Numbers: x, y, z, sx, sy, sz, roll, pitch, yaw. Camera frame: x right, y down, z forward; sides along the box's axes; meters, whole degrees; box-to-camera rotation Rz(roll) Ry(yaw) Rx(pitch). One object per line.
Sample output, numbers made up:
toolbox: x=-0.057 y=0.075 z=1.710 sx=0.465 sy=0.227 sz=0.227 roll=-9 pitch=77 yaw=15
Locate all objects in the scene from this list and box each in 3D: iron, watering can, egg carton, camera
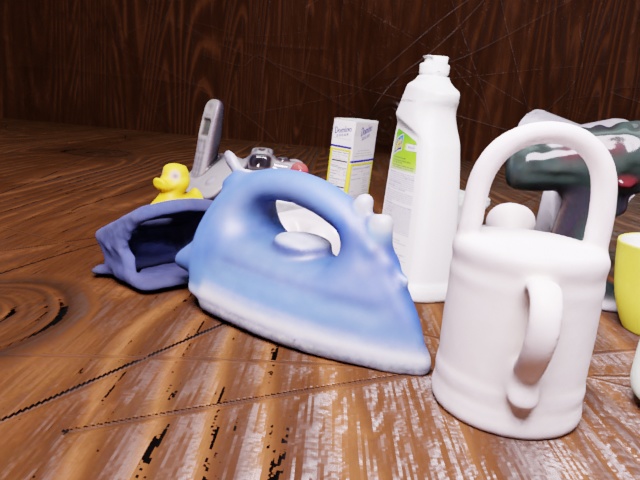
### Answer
iron: x=-0.009 y=0.007 z=0.495 sx=0.257 sy=0.141 sz=0.119 roll=15 pitch=17 yaw=37
watering can: x=0.135 y=0.018 z=0.387 sx=0.101 sy=0.194 sz=0.172 roll=2 pitch=14 yaw=-12
egg carton: x=0.006 y=0.002 z=0.678 sx=0.107 sy=0.069 sz=0.151 roll=12 pitch=15 yaw=28
camera: x=-0.101 y=-0.138 z=1.166 sx=0.143 sy=0.101 sz=0.137 roll=4 pitch=13 yaw=-3

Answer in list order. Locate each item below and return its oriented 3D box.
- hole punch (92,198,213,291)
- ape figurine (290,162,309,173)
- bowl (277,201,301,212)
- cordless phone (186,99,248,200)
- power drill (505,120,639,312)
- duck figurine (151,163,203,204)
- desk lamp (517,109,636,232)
hole punch: x=-0.167 y=-0.004 z=0.589 sx=0.100 sy=0.091 sz=0.109 roll=16 pitch=17 yaw=39
ape figurine: x=-0.041 y=-0.091 z=1.007 sx=0.078 sy=0.092 sz=0.076 roll=-2 pitch=15 yaw=-29
bowl: x=-0.050 y=-0.036 z=0.808 sx=0.167 sy=0.075 sz=0.167 roll=5 pitch=13 yaw=-1
cordless phone: x=-0.188 y=-0.161 z=1.046 sx=0.094 sy=0.185 sz=0.147 roll=-6 pitch=17 yaw=-39
power drill: x=0.318 y=-0.031 z=0.637 sx=0.229 sy=0.208 sz=0.076 roll=8 pitch=13 yaw=10
duck figurine: x=-0.220 y=-0.076 z=0.886 sx=0.077 sy=0.086 sz=0.105 roll=12 pitch=15 yaw=26
desk lamp: x=0.328 y=-0.068 z=0.788 sx=0.118 sy=0.213 sz=0.202 roll=-2 pitch=15 yaw=-29
